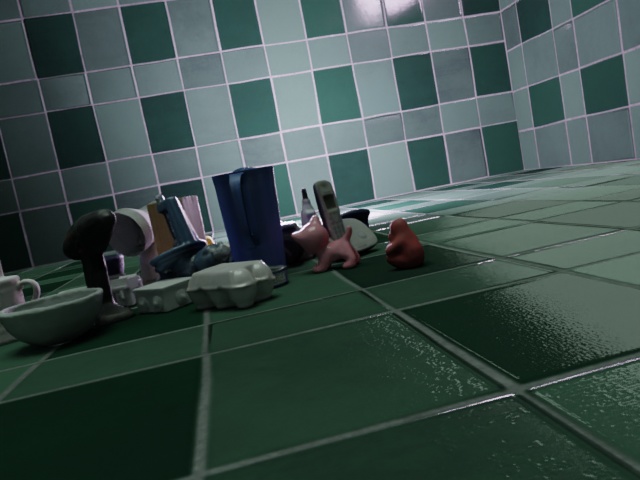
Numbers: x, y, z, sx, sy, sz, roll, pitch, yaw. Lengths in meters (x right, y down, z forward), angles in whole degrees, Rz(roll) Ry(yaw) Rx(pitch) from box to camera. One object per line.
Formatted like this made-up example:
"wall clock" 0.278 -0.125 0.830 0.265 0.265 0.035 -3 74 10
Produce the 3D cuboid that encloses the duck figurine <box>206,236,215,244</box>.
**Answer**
"duck figurine" -0.331 0.031 1.696 0.078 0.086 0.104 -13 7 -21

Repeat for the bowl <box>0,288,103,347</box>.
"bowl" -0.446 0.136 0.970 0.167 0.075 0.167 -11 6 1

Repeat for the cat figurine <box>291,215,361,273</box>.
"cat figurine" 0.011 0.004 1.186 0.127 0.118 0.067 -9 6 12

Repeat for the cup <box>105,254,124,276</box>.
"cup" -0.545 0.090 1.487 0.091 0.095 0.117 -11 6 -1

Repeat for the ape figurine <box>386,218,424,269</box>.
"ape figurine" 0.152 0.005 1.052 0.078 0.092 0.076 -14 7 -26

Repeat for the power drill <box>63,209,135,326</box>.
"power drill" -0.416 0.051 1.079 0.076 0.208 0.228 -16 8 -40

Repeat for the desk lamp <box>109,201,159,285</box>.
"desk lamp" -0.442 0.009 1.486 0.117 0.213 0.204 -8 7 23

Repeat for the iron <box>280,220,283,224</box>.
"iron" -0.164 -0.015 1.565 0.118 0.141 0.259 -9 6 17

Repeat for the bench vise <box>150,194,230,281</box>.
"bench vise" -0.262 0.006 1.172 0.207 0.220 0.122 -9 7 20

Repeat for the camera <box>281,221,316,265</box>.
"camera" -0.090 0.011 1.379 0.143 0.101 0.137 -10 6 4

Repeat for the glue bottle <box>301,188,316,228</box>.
"glue bottle" -0.026 -0.048 1.472 0.037 0.173 0.078 -13 7 -17

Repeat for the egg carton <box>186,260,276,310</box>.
"egg carton" -0.156 0.079 1.012 0.149 0.069 0.107 -7 7 34

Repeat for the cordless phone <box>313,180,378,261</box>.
"cordless phone" 0.051 -0.052 1.317 0.093 0.185 0.148 -5 8 42

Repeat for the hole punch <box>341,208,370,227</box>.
"hole punch" 0.083 -0.038 1.584 0.109 0.091 0.101 -13 6 -17

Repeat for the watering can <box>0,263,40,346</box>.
"watering can" -0.621 0.098 1.069 0.173 0.194 0.100 -14 7 -27
